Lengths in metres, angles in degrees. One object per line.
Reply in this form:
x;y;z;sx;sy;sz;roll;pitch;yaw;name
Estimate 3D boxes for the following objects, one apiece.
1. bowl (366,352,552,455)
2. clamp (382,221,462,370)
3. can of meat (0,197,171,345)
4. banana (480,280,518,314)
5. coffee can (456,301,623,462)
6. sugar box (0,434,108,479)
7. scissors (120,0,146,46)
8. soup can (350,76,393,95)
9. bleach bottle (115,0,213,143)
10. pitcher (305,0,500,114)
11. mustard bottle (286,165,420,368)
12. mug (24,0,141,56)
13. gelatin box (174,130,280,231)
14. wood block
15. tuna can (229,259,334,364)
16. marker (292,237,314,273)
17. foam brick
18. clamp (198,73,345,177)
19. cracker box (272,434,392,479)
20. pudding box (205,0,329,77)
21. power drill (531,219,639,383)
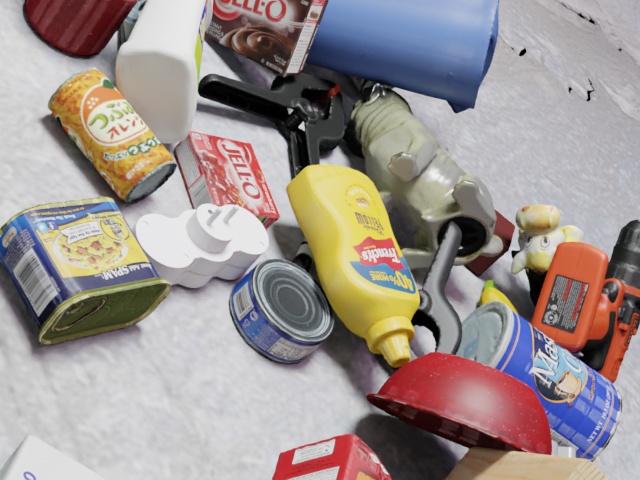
0.121;0.133;0.858;0.162;0.162;0.055;28;76;-24;bowl
0.074;0.059;0.975;0.120;0.039;0.171;-4;57;6;clamp
-0.170;0.019;0.759;0.101;0.058;0.084;-10;61;-51;can of meat
0.215;0.119;1.080;0.069;0.037;0.198;-7;60;-50;banana
0.188;0.136;0.975;0.140;0.103;0.102;35;35;-15;coffee can
-0.122;0.200;0.631;0.176;0.048;0.093;33;35;-12;sugar box
-0.200;-0.229;1.024;0.096;0.016;0.201;31;36;-18;scissors
0.051;-0.224;1.238;0.068;0.069;0.102;-8;61;-50;soup can
-0.133;-0.199;0.988;0.068;0.103;0.250;6;41;-2;bleach bottle
0.068;-0.237;1.127;0.243;0.149;0.145;13;-4;6;pitcher
0.038;0.025;0.926;0.096;0.058;0.192;16;43;-43;mustard bottle
-0.206;-0.225;0.953;0.093;0.082;0.117;36;35;-13;mug
-0.083;-0.052;0.949;0.073;0.030;0.089;9;49;-42;gelatin box
0.147;0.212;0.755;0.091;0.206;0.090;44;76;-3;wood block
-0.031;0.058;0.886;0.086;0.034;0.086;28;38;-24;tuna can
-0.006;0.001;0.984;0.020;0.020;0.121;39;34;-9;marker
0.162;-0.011;1.148;0.078;0.051;0.053;40;35;-8;foam brick
-0.032;-0.127;1.071;0.164;0.036;0.209;47;32;-10;clamp
0.021;0.253;0.661;0.164;0.072;0.213;55;28;-23;cracker box
-0.056;-0.228;1.077;0.114;0.090;0.039;30;23;20;pudding box
0.286;0.054;1.085;0.057;0.184;0.187;15;-2;34;power drill
